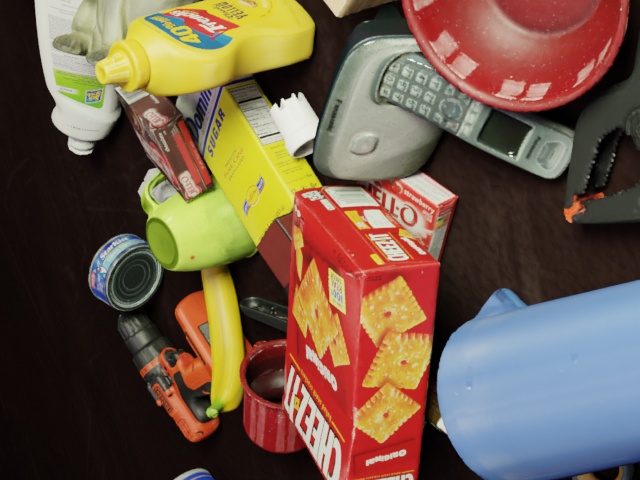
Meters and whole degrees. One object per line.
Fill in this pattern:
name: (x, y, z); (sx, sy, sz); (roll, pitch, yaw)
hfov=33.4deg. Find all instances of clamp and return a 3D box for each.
clamp: (0.215, -0.084, 0.682); (0.164, 0.036, 0.210); (64, 147, 16)
clamp: (-0.012, 0.070, 1.039); (0.172, 0.039, 0.120); (36, 141, 27)

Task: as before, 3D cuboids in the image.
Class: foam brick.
foam brick: (-0.006, 0.001, 0.961); (0.051, 0.078, 0.053); (55, 142, 17)

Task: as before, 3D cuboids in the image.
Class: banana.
banana: (-0.101, 0.098, 1.121); (0.069, 0.037, 0.198); (76, -173, -65)

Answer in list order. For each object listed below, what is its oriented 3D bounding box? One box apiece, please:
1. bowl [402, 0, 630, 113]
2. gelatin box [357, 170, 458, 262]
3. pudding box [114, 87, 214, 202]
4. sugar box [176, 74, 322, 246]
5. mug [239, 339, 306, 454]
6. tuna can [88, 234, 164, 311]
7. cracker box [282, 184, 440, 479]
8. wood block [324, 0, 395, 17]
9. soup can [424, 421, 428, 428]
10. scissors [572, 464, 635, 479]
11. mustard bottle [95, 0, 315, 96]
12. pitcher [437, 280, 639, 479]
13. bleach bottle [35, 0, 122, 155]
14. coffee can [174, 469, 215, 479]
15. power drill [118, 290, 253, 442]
bowl: (0.134, -0.168, 0.697); (0.162, 0.055, 0.162); (22, 130, 29)
gelatin box: (0.068, -0.026, 0.896); (0.089, 0.030, 0.073); (38, 136, 30)
pudding box: (-0.153, -0.101, 1.048); (0.114, 0.039, 0.090); (48, 163, 50)
sugar box: (-0.069, -0.086, 1.003); (0.176, 0.048, 0.093); (56, 143, 15)
mug: (-0.042, 0.154, 1.089); (0.117, 0.093, 0.081); (52, 149, 41)
tuna can: (-0.223, 0.038, 1.232); (0.034, 0.085, 0.086); (27, 130, 36)
cracker box: (0.025, 0.083, 0.861); (0.164, 0.072, 0.214); (-128, 38, -59)
wood block: (0.059, -0.260, 0.723); (0.091, 0.090, 0.206); (54, 141, 13)
soup can: (0.057, 0.190, 1.002); (0.069, 0.068, 0.102); (40, 137, 28)
scissors: (0.203, 0.213, 0.886); (0.202, 0.016, 0.096); (-18, 94, 53)
mustard bottle: (-0.102, -0.161, 0.886); (0.096, 0.191, 0.058); (36, 135, 32)
pitcher: (0.207, 0.102, 0.723); (0.149, 0.144, 0.243); (51, 142, -12)
bleach bottle: (-0.257, -0.198, 1.135); (0.102, 0.068, 0.251); (14, 132, -1)
coffee can: (-0.129, 0.361, 1.293); (0.140, 0.102, 0.103); (38, 136, 30)
power drill: (-0.157, 0.129, 1.232); (0.184, 0.057, 0.188); (53, 145, 8)
